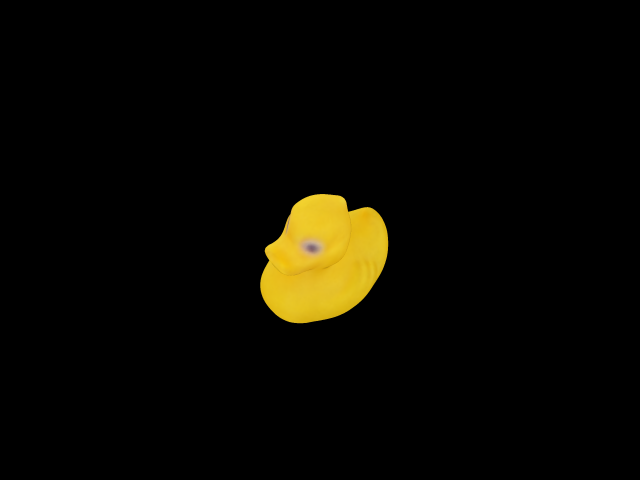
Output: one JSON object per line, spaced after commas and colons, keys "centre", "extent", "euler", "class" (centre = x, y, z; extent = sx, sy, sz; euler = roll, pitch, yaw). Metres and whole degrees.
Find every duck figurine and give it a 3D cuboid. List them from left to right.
{"centre": [0.004, 0.001, 0.400], "extent": [0.105, 0.086, 0.077], "euler": [-33, 61, -20], "class": "duck figurine"}
